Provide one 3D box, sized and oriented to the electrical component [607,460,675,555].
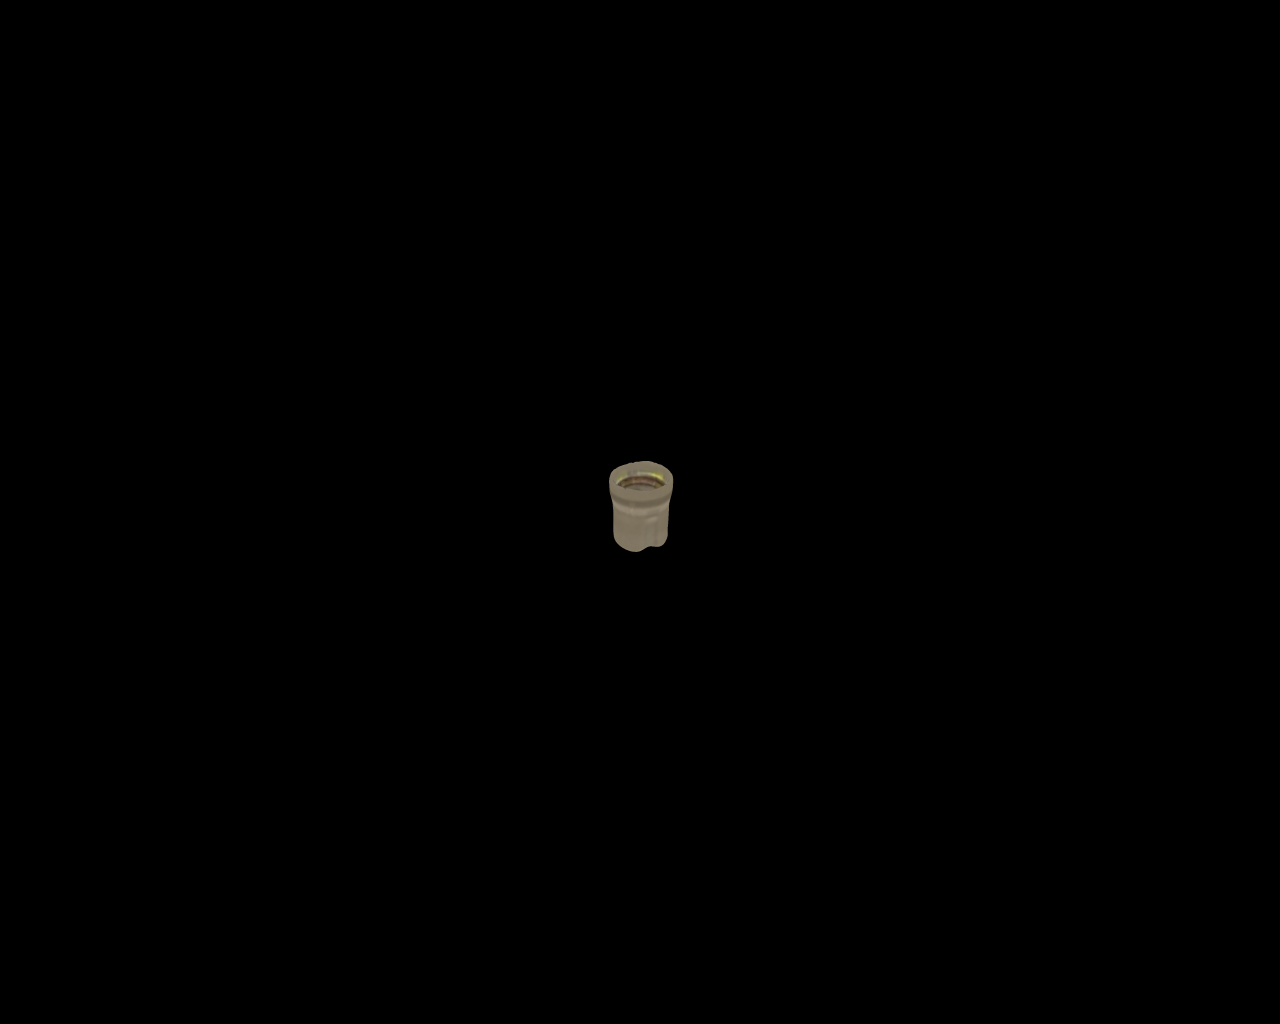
[{"bbox_3d":[0.001,-0.003,0.650,0.040,0.046,0.040,0,29,0],"label":"electrical component"}]
